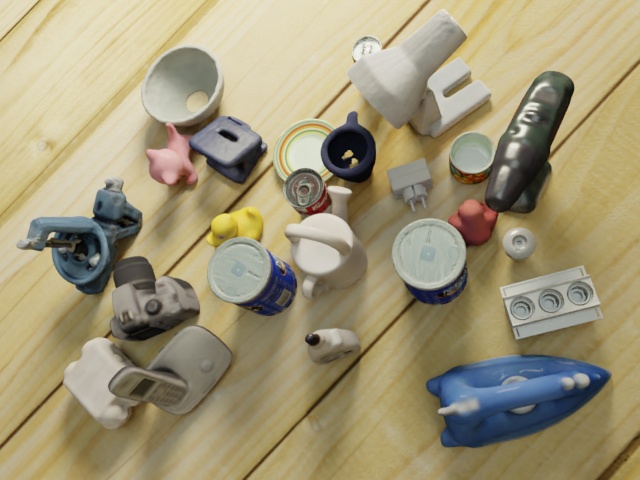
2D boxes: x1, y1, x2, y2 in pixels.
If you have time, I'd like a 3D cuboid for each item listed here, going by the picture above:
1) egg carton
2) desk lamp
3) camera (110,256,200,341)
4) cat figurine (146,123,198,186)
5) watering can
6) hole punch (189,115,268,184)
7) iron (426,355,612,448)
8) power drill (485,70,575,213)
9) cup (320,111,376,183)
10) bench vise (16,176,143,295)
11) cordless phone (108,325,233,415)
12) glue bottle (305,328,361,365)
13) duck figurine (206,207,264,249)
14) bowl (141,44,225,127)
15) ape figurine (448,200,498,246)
[{"bbox_3d":[-0.365,0.243,0.982,0.150,0.069,0.107,36,86,21],"label":"egg carton"},{"bbox_3d":[0.158,-0.251,0.901,0.203,0.214,0.117,-36,69,3],"label":"desk lamp"},{"bbox_3d":[-0.303,0.091,0.991,0.143,0.101,0.136,-25,70,7],"label":"camera"},{"bbox_3d":[-0.270,-0.149,1.039,0.067,0.118,0.128,0,75,15],"label":"cat figurine"},{"bbox_3d":[0.006,0.003,0.882,0.100,0.194,0.173,-6,73,14],"label":"watering can"},{"bbox_3d":[-0.165,-0.174,1.032,0.108,0.091,0.101,31,85,21],"label":"hole punch"},{"bbox_3d":[0.277,0.209,0.781,0.258,0.142,0.118,-17,71,10],"label":"iron"},{"bbox_3d":[0.296,-0.116,0.830,0.075,0.209,0.230,22,82,20],"label":"power drill"},{"bbox_3d":[0.056,-0.147,0.964,0.091,0.095,0.118,2,76,16],"label":"cup"},{"bbox_3d":[-0.419,-0.022,0.989,0.121,0.220,0.207,1,75,16],"label":"bench vise"},{"bbox_3d":[-0.233,0.200,0.897,0.094,0.185,0.147,37,87,21],"label":"cordless phone"},{"bbox_3d":[0.009,0.154,0.851,0.078,0.173,0.037,-22,70,9],"label":"glue bottle"},{"bbox_3d":[-0.152,-0.021,0.989,0.104,0.086,0.077,-43,69,0],"label":"duck figurine"},{"bbox_3d":[-0.249,-0.282,1.094,0.167,0.075,0.167,-4,74,14],"label":"bowl"},{"bbox_3d":[0.237,-0.035,0.886,0.077,0.092,0.076,-3,74,14],"label":"ape figurine"}]
